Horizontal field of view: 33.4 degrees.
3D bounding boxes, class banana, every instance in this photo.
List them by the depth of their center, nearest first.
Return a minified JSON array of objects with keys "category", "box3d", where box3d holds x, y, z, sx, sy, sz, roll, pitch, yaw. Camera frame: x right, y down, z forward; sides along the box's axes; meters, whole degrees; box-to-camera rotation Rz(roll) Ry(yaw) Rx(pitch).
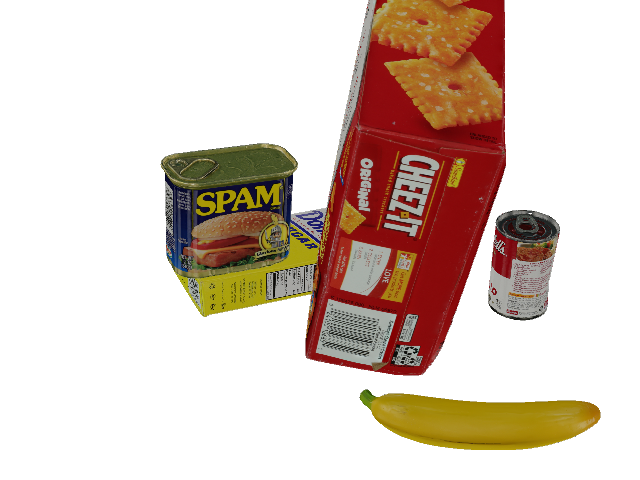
[{"category":"banana","box3d":[0.127,0.141,0.857,0.198,0.037,0.069,5,25,8]}]

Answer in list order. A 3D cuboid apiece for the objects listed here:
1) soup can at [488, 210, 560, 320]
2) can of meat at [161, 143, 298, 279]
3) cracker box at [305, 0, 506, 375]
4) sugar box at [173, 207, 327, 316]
[{"category":"soup can","box3d":[0.220,0.027,1.161,0.068,0.102,0.068,1,30,-1]},{"category":"can of meat","box3d":[-0.071,-0.023,0.832,0.102,0.084,0.057,-9,31,-22]},{"category":"cracker box","box3d":[0.048,-0.062,0.558,0.072,0.213,0.164,11,-43,0]},{"category":"sugar box","box3d":[-0.045,0.017,1.021,0.176,0.048,0.093,-14,34,-20]}]
